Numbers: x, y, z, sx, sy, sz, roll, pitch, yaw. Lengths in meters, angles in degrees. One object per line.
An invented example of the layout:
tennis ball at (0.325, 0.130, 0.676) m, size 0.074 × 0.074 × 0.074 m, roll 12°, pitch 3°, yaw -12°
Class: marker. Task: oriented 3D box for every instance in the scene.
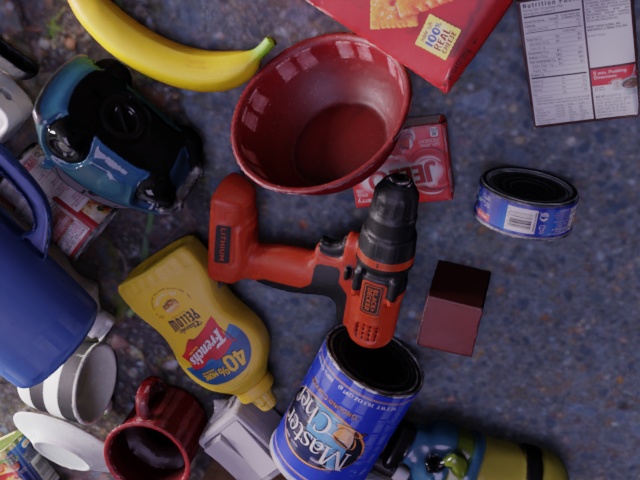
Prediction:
marker at (0.103, 0.251, 1.080) m, size 0.121 × 0.020 × 0.020 m, roll 31°, pitch 118°, yaw -2°

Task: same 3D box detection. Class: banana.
banana at (-0.136, -0.173, 0.945) m, size 0.198 × 0.037 × 0.070 m, roll 17°, pitch 109°, yaw 5°

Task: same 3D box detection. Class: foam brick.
foam brick at (0.123, 0.061, 0.970) m, size 0.051 × 0.078 × 0.053 m, roll 14°, pitch 118°, yaw 8°

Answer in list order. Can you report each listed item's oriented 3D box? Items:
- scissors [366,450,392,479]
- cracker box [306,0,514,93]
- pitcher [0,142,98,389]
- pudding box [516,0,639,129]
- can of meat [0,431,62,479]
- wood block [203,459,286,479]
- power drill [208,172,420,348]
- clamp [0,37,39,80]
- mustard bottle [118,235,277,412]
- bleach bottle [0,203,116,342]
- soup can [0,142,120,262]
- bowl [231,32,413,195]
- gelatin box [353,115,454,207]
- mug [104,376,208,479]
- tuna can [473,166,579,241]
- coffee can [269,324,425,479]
scissors at (0.133, 0.252, 1.094) m, size 0.202 × 0.016 × 0.096 m, roll 4°, pitch 116°, yaw 12°
cracker box at (0.062, -0.244, 0.840) m, size 0.213 × 0.072 × 0.164 m, roll 33°, pitch 118°, yaw -3°
pitcher at (-0.314, 0.014, 0.966) m, size 0.242 × 0.144 × 0.149 m, roll 45°, pitch 143°, yaw -18°
pudding box at (0.211, -0.152, 0.867) m, size 0.090 × 0.039 × 0.113 m, roll -5°, pitch 112°, yaw 18°
can of meat at (-0.349, 0.269, 1.199) m, size 0.102 × 0.057 × 0.084 m, roll -26°, pitch 104°, yaw 23°
wood block at (-0.032, 0.312, 1.122) m, size 0.206 × 0.090 × 0.091 m, roll 17°, pitch 117°, yaw 5°
power drill at (-0.006, 0.001, 0.963) m, size 0.188 × 0.057 × 0.184 m, roll 18°, pitch 126°, yaw 14°
clamp at (-0.334, -0.203, 0.977) m, size 0.172 × 0.039 × 0.120 m, roll 1°, pitch 110°, yaw 18°
mustard bottle at (-0.105, 0.093, 1.052) m, size 0.096 × 0.058 × 0.191 m, roll -31°, pitch 105°, yaw 24°
bleach bottle at (-0.308, 0.011, 1.062) m, size 0.250 × 0.068 × 0.103 m, roll 37°, pitch 115°, yaw -9°
soup can at (-0.252, -0.037, 1.020) m, size 0.102 × 0.068 × 0.069 m, roll 39°, pitch 118°, yaw -6°
bowl at (0.008, -0.096, 0.903) m, size 0.162 × 0.162 × 0.055 m, roll -10°, pitch 148°, yaw 18°
gelatin box at (0.071, -0.069, 0.945) m, size 0.089 × 0.030 × 0.073 m, roll -3°, pitch 115°, yaw 16°
mug at (-0.168, 0.195, 1.103) m, size 0.093 × 0.081 × 0.117 m, roll -4°, pitch 114°, yaw 15°
tuna can at (0.175, -0.032, 0.907) m, size 0.086 × 0.086 × 0.034 m, roll 11°, pitch 115°, yaw 8°
coffee can at (0.025, 0.165, 1.030) m, size 0.103 × 0.102 × 0.140 m, roll 27°, pitch 118°, yaw 0°
